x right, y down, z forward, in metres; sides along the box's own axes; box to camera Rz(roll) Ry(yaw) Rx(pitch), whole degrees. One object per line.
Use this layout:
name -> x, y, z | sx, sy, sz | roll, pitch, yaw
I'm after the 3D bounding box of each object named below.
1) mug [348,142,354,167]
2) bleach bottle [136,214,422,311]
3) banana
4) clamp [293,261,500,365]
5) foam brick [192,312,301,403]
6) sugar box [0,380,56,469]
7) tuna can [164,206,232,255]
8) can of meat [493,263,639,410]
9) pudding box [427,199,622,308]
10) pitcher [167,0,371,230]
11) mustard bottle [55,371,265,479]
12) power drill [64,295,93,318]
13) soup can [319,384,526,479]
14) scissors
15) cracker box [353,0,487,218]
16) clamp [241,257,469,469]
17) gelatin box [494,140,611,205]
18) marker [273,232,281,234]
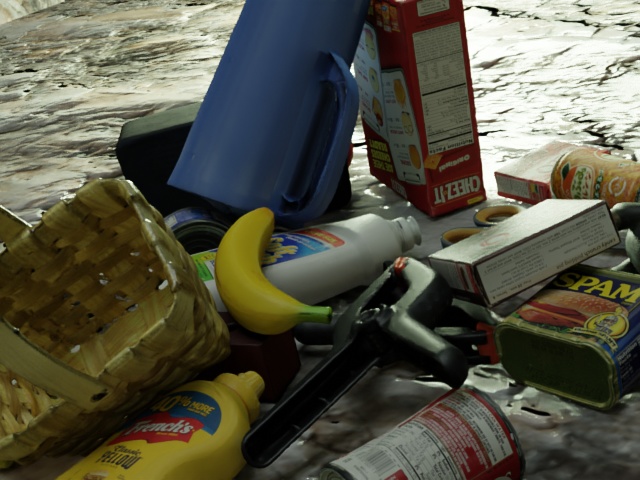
mug -> -0.005, -0.121, 1.184 | 0.093, 0.117, 0.081 | 6, 27, -10
bleach bottle -> -0.033, 0.027, 0.929 | 0.250, 0.068, 0.103 | -18, 23, -15
banana -> -0.049, 0.026, 0.831 | 0.069, 0.037, 0.198 | -4, 27, -16
clamp -> 0.075, 0.057, 0.828 | 0.172, 0.039, 0.120 | 10, 39, 38
foam brick -> -0.062, 0.088, 0.817 | 0.078, 0.051, 0.053 | -3, 26, 25
sugar box -> -0.301, 0.140, 0.847 | 0.176, 0.048, 0.093 | -7, 23, 24
tuna can -> -0.112, 0.015, 0.967 | 0.086, 0.086, 0.034 | -18, 25, -9
can of meat -> 0.182, 0.064, 0.727 | 0.083, 0.057, 0.102 | -33, 29, -32
pudding box -> 0.146, 0.007, 0.772 | 0.113, 0.039, 0.090 | -27, 7, -11
pitcher -> -0.033, -0.133, 0.984 | 0.149, 0.243, 0.145 | 20, 0, 0
mustard bottle -> -0.101, 0.145, 0.704 | 0.096, 0.058, 0.191 | -1, 26, 41
power drill -> -0.300, 0.070, 0.930 | 0.185, 0.057, 0.187 | -6, 4, 25
soup can -> 0.059, 0.136, 0.619 | 0.102, 0.068, 0.069 | -26, 26, -24
scissors -> 0.206, -0.010, 0.930 | 0.202, 0.016, 0.096 | -3, 26, 25
cracker box -> 0.093, -0.150, 1.061 | 0.072, 0.214, 0.164 | -17, 24, -13
clamp -> 0.033, 0.072, 0.727 | 0.165, 0.036, 0.209 | -28, 14, 20
gelatin box -> 0.224, -0.065, 1.026 | 0.089, 0.030, 0.073 | -27, 26, -27
marker -> -0.007, 0.001, 1.022 | 0.121, 0.020, 0.020 | 0, 27, 29
